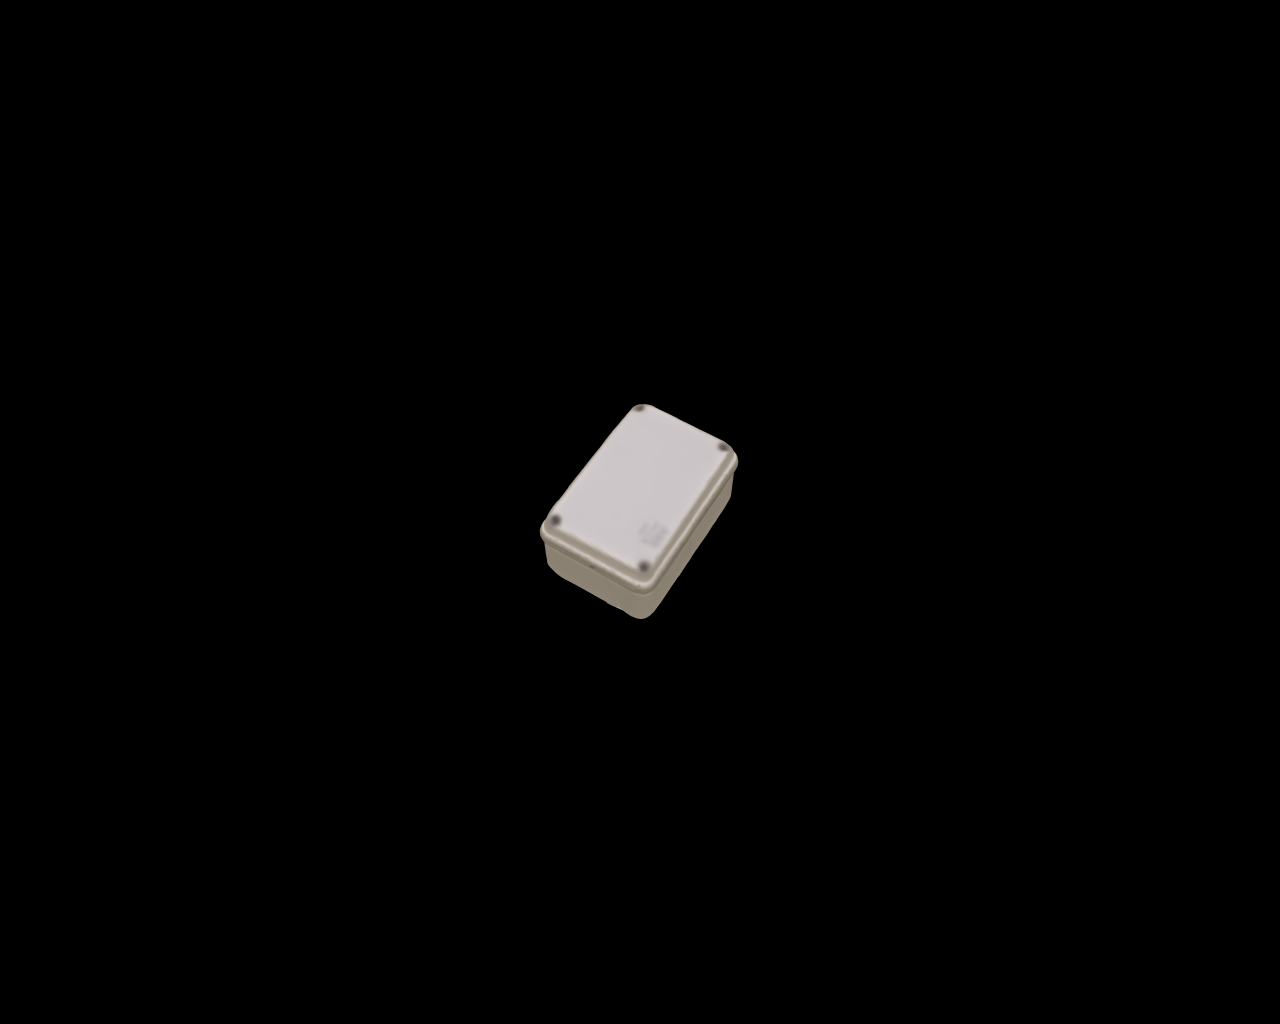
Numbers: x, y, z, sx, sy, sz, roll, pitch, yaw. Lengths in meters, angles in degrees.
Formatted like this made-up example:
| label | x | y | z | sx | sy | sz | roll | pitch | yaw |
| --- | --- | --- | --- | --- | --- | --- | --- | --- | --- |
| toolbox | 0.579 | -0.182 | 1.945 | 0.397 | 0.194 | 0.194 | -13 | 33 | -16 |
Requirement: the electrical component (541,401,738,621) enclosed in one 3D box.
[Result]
| label | x | y | z | sx | sy | sz | roll | pitch | yaw |
| --- | --- | --- | --- | --- | --- | --- | --- | --- | --- |
| electrical component | 0.001 | -0.003 | 0.650 | 0.078 | 0.113 | 0.057 | 28 | -28 | 16 |
